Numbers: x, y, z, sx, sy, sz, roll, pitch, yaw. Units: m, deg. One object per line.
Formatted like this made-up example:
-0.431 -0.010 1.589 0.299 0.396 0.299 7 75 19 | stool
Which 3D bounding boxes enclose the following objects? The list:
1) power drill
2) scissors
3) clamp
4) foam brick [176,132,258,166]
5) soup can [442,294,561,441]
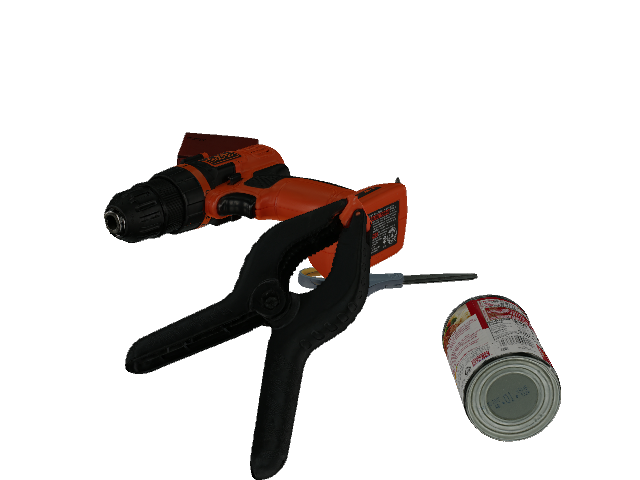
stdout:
-0.044 -0.023 0.809 0.188 0.057 0.184 18 28 34 | power drill
0.074 0.052 1.178 0.202 0.016 0.096 3 23 5 | scissors
-0.021 0.052 0.627 0.120 0.171 0.039 45 -3 21 | clamp
-0.103 -0.072 1.075 0.078 0.051 0.053 5 32 1 | foam brick
0.127 0.088 0.758 0.068 0.068 0.102 0 20 -2 | soup can
